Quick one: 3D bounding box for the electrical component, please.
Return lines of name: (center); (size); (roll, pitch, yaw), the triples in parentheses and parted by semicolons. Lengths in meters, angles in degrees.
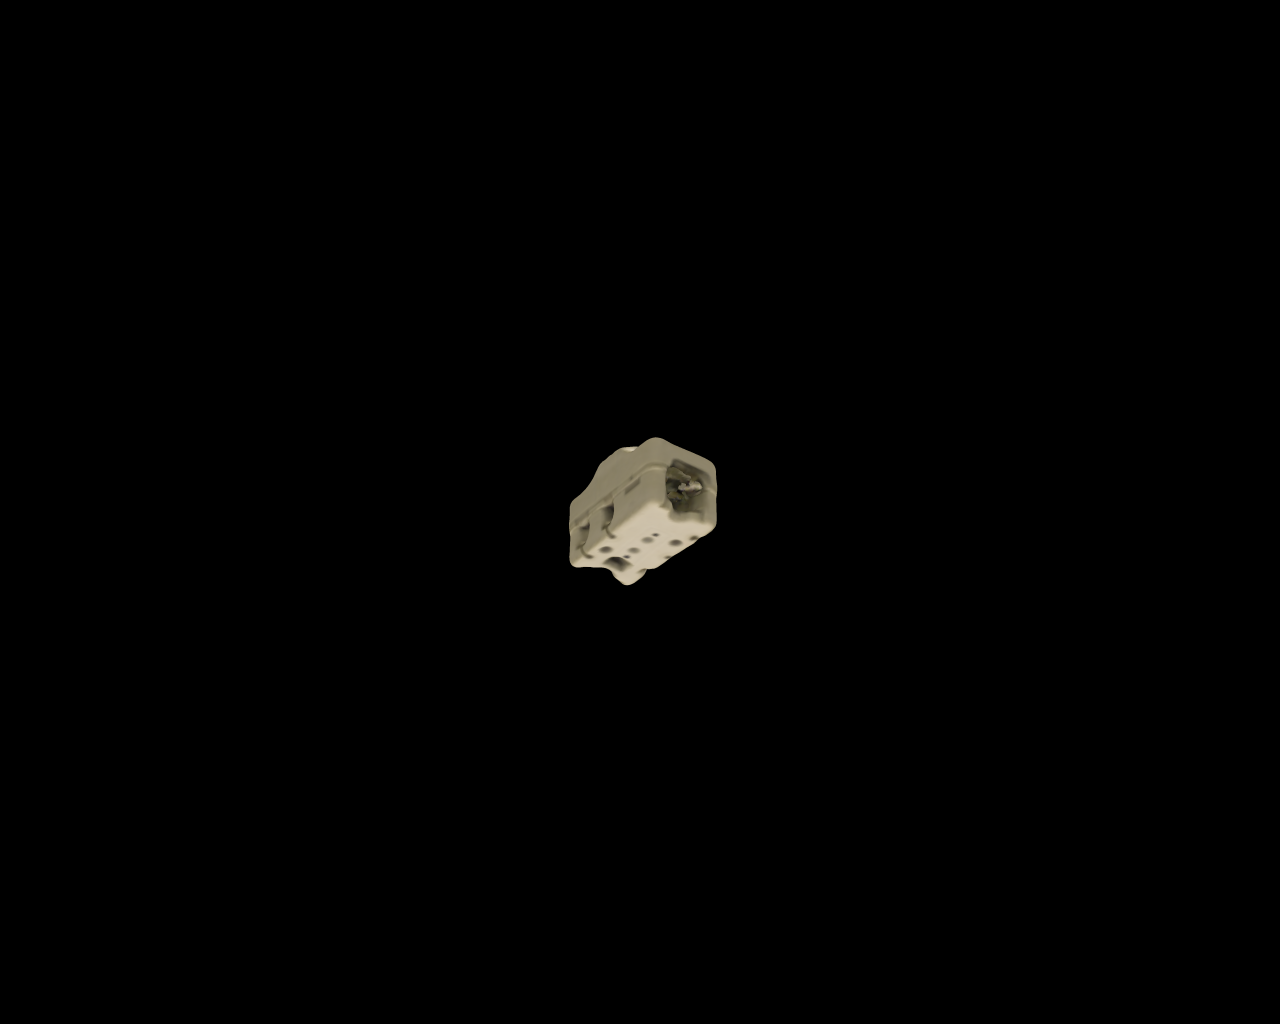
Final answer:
electrical component: (0.001, -0.003, 0.650); (0.050, 0.056, 0.089); (22, -39, -30)
